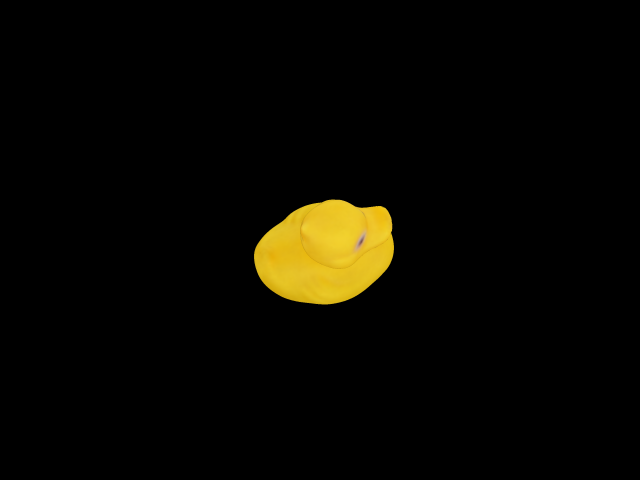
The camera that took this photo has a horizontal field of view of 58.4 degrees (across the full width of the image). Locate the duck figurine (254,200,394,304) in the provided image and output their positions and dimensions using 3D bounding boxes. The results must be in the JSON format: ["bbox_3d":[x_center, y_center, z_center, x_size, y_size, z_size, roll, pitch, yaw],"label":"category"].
[{"bbox_3d":[0.004,0.001,0.400,0.104,0.086,0.077,-13,74,-3],"label":"duck figurine"}]
